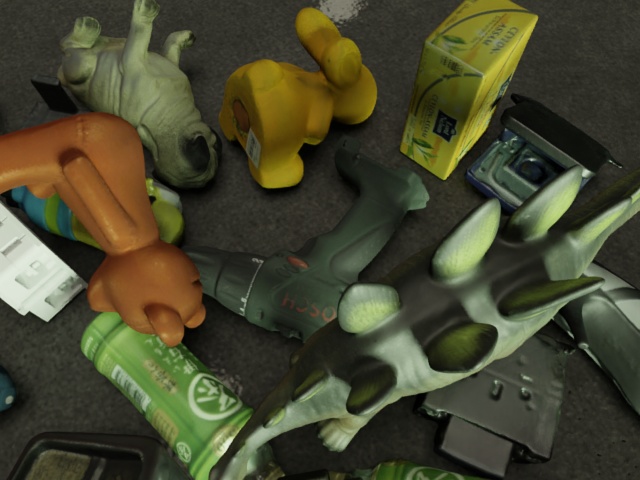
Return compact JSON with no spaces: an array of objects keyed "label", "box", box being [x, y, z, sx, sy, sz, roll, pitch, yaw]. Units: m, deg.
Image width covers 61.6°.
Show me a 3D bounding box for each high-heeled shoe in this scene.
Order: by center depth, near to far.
[{"label":"high-heeled shoe","box":[0.309,0.089,0.511,0.249,0.086,0.145,28,35,-7]}]

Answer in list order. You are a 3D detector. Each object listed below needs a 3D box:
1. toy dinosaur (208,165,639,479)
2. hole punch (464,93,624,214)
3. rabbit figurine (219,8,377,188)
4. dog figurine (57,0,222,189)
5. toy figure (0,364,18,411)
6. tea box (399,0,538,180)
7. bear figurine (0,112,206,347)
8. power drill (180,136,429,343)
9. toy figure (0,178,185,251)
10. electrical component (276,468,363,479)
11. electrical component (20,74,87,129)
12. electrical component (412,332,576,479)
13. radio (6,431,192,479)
[{"label":"toy dinosaur","box":[0.112,0.038,0.382,0.471,0.198,0.105,-35,78,-12]},{"label":"hole punch","box":[0.233,-0.083,0.576,0.142,0.092,0.116,39,41,19]},{"label":"rabbit figurine","box":[-0.011,-0.160,0.580,0.173,0.162,0.122,-17,52,-27]},{"label":"dog figurine","box":[-0.204,-0.136,0.591,0.172,0.121,0.190,-15,81,27]},{"label":"toy figure","box":[-0.342,0.120,0.484,0.155,0.064,0.058,14,28,1]},{"label":"tea box","box":[0.144,-0.152,0.551,0.068,0.169,0.098,37,72,17]},{"label":"bear figurine","box":[-0.179,0.001,0.448,0.132,0.120,0.195,-16,97,3]},{"label":"power drill","box":[-0.001,-0.002,0.530,0.232,0.086,0.207,28,64,11]},{"label":"toy figure","box":[-0.225,-0.030,0.541,0.180,0.082,0.089,13,92,-3]},{"label":"electrical component","box":[-0.009,0.210,0.404,0.094,0.021,0.063,-10,83,3]},{"label":"electrical component","box":[-0.265,-0.112,0.559,0.075,0.119,0.048,13,65,3]},{"label":"electrical component","box":[0.150,0.136,0.478,0.115,0.058,0.134,20,66,11]},{"label":"radio","box":[-0.179,0.250,0.359,0.131,0.073,0.230,-6,42,16]}]
